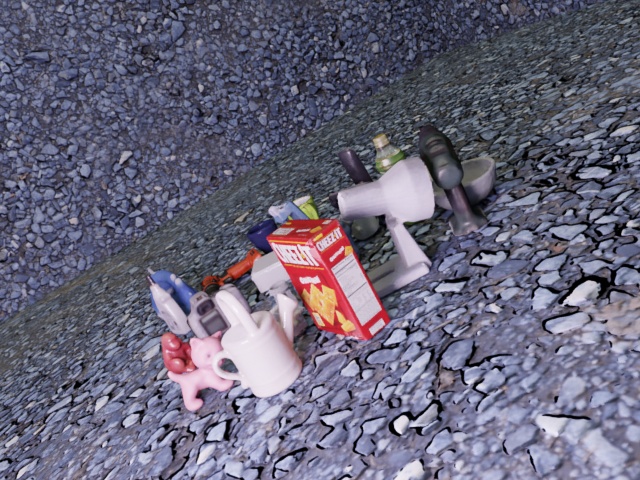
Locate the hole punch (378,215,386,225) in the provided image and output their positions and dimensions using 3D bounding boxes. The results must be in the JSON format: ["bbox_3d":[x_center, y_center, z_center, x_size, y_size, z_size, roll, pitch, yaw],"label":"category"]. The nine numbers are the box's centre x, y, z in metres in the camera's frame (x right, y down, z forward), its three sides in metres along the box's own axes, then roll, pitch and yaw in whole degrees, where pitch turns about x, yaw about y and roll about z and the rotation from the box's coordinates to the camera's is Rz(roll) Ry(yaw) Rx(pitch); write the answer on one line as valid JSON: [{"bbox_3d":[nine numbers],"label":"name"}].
[{"bbox_3d":[0.169,-0.102,1.453,0.108,0.091,0.101,-30,18,-4],"label":"hole punch"}]

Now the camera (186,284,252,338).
[{"bbox_3d":[-0.257,0.159,1.367,0.143,0.101,0.136,-34,19,-17],"label":"camera"}]

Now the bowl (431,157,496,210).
[{"bbox_3d":[0.323,-0.115,1.282,0.167,0.075,0.167,-26,18,9],"label":"bowl"}]

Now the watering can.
[{"bbox_3d":[-0.113,0.161,0.989,0.100,0.194,0.173,-10,25,44],"label":"watering can"}]

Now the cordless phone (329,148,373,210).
[{"bbox_3d":[0.080,-0.163,1.602,0.147,0.185,0.094,-18,21,30],"label":"cordless phone"}]

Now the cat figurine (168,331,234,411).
[{"bbox_3d":[-0.223,0.235,1.077,0.128,0.118,0.067,-33,18,-13],"label":"cat figurine"}]

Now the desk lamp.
[{"bbox_3d":[0.138,-0.029,1.097,0.203,0.214,0.117,-29,18,-2],"label":"desk lamp"}]

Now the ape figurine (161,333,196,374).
[{"bbox_3d":[-0.310,0.241,1.235,0.076,0.092,0.078,-16,22,34],"label":"ape figurine"}]

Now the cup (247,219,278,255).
[{"bbox_3d":[-0.156,-0.001,1.664,0.092,0.095,0.117,-33,18,-13],"label":"cup"}]

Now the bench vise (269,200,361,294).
[{"bbox_3d":[-0.021,-0.009,1.273,0.121,0.220,0.208,-15,23,37],"label":"bench vise"}]

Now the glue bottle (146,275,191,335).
[{"bbox_3d":[-0.386,0.160,1.439,0.077,0.173,0.037,-6,29,50],"label":"glue bottle"}]

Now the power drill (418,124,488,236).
[{"bbox_3d":[0.264,-0.123,1.175,0.075,0.209,0.229,-25,18,12],"label":"power drill"}]

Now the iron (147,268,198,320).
[{"bbox_3d":[-0.393,0.138,1.563,0.119,0.142,0.257,-40,21,-30],"label":"iron"}]
